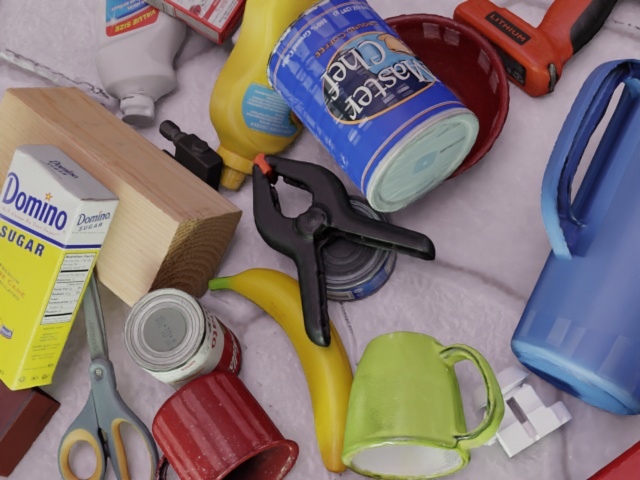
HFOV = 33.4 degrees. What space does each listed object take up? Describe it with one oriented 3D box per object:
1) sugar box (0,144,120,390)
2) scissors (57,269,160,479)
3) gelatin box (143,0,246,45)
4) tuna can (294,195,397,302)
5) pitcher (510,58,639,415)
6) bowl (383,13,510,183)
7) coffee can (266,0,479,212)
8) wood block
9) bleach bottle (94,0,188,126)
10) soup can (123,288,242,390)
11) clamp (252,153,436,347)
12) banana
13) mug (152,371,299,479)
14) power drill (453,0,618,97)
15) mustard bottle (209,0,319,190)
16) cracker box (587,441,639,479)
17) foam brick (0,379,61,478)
[{"bbox_3d":[-0.228,0.021,0.851,0.093,0.048,0.176,36,115,32],"label":"sugar box"},{"bbox_3d":[-0.191,0.120,0.864,0.096,0.016,0.202,-23,88,16],"label":"scissors"},{"bbox_3d":[-0.105,-0.228,0.954,0.089,0.030,0.073,30,76,3],"label":"gelatin box"},{"bbox_3d":[0.020,0.006,0.885,0.086,0.033,0.086,-4,69,11],"label":"tuna can"},{"bbox_3d":[0.232,-0.004,0.788,0.149,0.145,0.243,26,80,20],"label":"pitcher"},{"bbox_3d":[0.080,-0.108,0.902,0.162,0.055,0.162,-4,69,11],"label":"bowl"},{"bbox_3d":[0.039,-0.106,0.823,0.103,0.102,0.140,-38,67,-3],"label":"coffee can"},{"bbox_3d":[-0.179,-0.039,0.900,0.206,0.090,0.091,36,115,22],"label":"wood block"},{"bbox_3d":[-0.156,-0.228,0.997,0.102,0.068,0.251,-3,73,8],"label":"bleach bottle"},{"bbox_3d":[-0.108,0.084,0.848,0.068,0.102,0.068,-4,69,11],"label":"soup can"},{"bbox_3d":[-0.006,0.001,0.852,0.120,0.039,0.172,-44,61,-11],"label":"clamp"},{"bbox_3d":[-0.014,0.090,0.863,0.070,0.037,0.198,-42,65,15],"label":"banana"},{"bbox_3d":[-0.084,0.164,0.826,0.117,0.093,0.081,-49,61,15],"label":"mug"},{"bbox_3d":[0.205,-0.229,0.917,0.187,0.057,0.184,-44,68,-5],"label":"power drill"},{"bbox_3d":[-0.043,-0.132,0.909,0.058,0.096,0.192,34,108,37],"label":"mustard bottle"},{"bbox_3d":[0.221,0.175,0.681,0.164,0.213,0.072,-35,65,-2],"label":"cracker box"},{"bbox_3d":[-0.265,0.149,0.887,0.051,0.053,0.078,31,78,21],"label":"foam brick"}]
